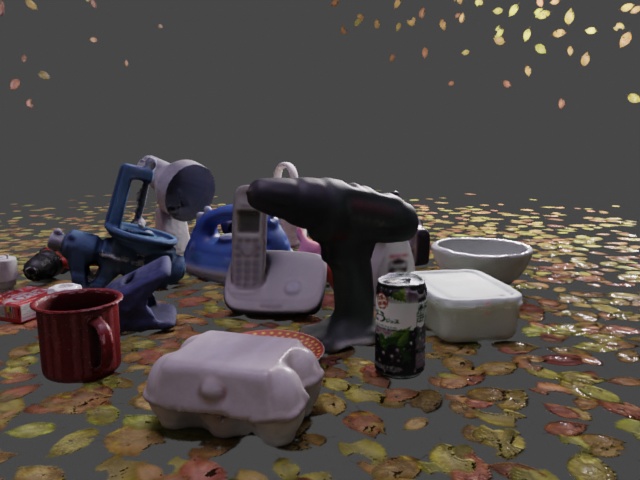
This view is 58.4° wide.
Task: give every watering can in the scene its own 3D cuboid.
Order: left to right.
[{"bbox_3d":[-0.087,-0.086,1.349,0.100,0.194,0.173,7,13,35],"label":"watering can"}]

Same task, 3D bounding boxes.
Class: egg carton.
[{"bbox_3d":[-0.076,0.130,0.514,0.150,0.069,0.107,3,11,15],"label":"egg carton"}]

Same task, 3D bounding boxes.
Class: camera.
[{"bbox_3d":[0.134,-0.004,1.166,0.137,0.101,0.142,-6,12,-29],"label":"camera"}]

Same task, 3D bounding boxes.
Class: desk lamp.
[{"bbox_3d":[-0.315,-0.066,1.183,0.202,0.213,0.118,9,14,40],"label":"desk lamp"}]

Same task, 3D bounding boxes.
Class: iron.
[{"bbox_3d":[-0.163,-0.002,1.037,0.257,0.141,0.119,7,12,32],"label":"iron"}]

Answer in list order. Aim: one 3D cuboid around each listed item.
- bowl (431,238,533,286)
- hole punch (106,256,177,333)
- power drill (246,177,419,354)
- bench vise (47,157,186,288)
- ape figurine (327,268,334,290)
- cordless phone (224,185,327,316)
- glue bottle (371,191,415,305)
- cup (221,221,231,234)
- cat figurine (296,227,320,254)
[{"bbox_3d":[0.272,0.045,0.972,0.167,0.075,0.167,0,10,0],"label":"bowl"},{"bbox_3d":[-0.246,0.072,0.771,0.101,0.091,0.108,-3,11,-15],"label":"hole punch"},{"bbox_3d":[0.019,0.025,0.701,0.230,0.208,0.075,-6,12,-31],"label":"power drill"},{"bbox_3d":[-0.329,-0.024,0.936,0.208,0.220,0.121,-7,12,-32],"label":"bench vise"},{"bbox_3d":[0.043,0.034,0.980,0.078,0.092,0.076,0,10,1],"label":"ape figurine"},{"bbox_3d":[-0.063,0.015,0.823,0.147,0.185,0.094,1,10,5],"label":"cordless phone"},{"bbox_3d":[0.111,0.011,0.878,0.078,0.173,0.037,-6,12,-31],"label":"glue bottle"},{"bbox_3d":[-0.164,-0.005,1.183,0.091,0.095,0.118,5,11,25],"label":"cup"},{"bbox_3d":[0.010,0.004,1.073,0.127,0.118,0.067,5,12,25],"label":"cat figurine"}]
